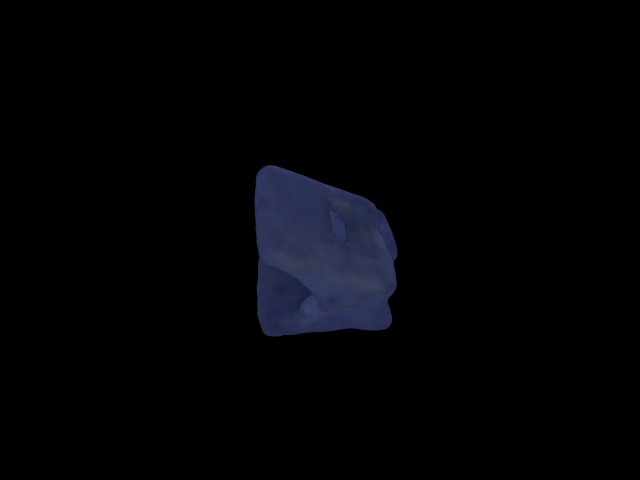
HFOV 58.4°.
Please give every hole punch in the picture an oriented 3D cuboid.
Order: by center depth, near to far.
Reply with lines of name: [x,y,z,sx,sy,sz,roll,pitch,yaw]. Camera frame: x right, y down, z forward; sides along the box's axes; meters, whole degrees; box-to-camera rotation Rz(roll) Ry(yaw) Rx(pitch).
hole punch: [0.004,0.001,0.400,0.101,0.091,0.108,-4,39,-4]
